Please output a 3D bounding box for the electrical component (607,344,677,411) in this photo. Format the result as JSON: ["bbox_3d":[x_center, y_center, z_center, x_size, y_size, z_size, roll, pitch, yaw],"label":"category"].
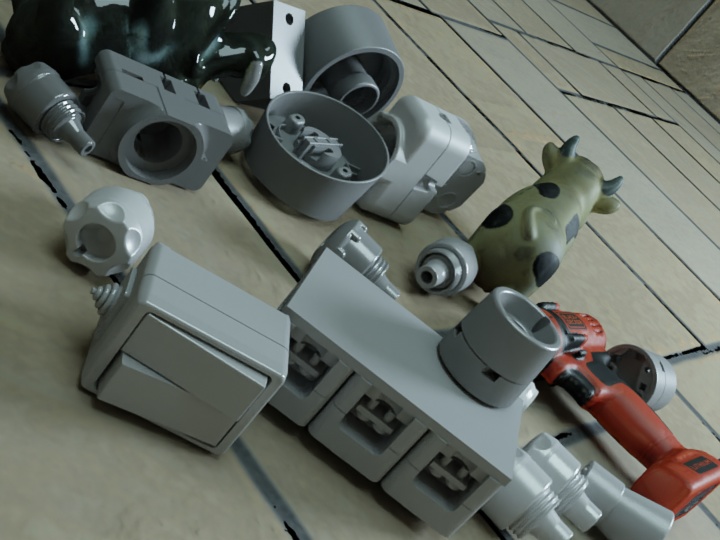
[{"bbox_3d":[0.229,0.091,0.888,0.047,0.055,0.055,15,34,-50],"label":"electrical component"}]

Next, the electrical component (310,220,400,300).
[{"bbox_3d":[0.000,0.000,0.733,0.062,0.048,0.048,45,24,-6],"label":"electrical component"}]

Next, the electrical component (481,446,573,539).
[{"bbox_3d":[0.098,0.138,0.636,0.062,0.043,0.043,46,25,13],"label":"electrical component"}]

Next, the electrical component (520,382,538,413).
[{"bbox_3d":[0.085,0.077,0.720,0.055,0.045,0.045,43,25,5],"label":"electrical component"}]

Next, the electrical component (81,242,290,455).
[{"bbox_3d":[-0.089,0.038,0.520,0.096,0.061,0.061,31,26,-19],"label":"electrical component"}]

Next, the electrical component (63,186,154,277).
[{"bbox_3d":[-0.133,-0.026,0.588,0.043,0.043,0.062,37,23,-7],"label":"electrical component"}]

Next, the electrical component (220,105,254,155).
[{"bbox_3d":[-0.106,-0.101,0.764,0.061,0.035,0.035,-3,48,-53],"label":"electrical component"}]

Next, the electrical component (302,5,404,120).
[{"bbox_3d":[-0.014,-0.164,0.920,0.108,0.108,0.060,10,44,-48],"label":"electrical component"}]

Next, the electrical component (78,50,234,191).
[{"bbox_3d":[-0.133,-0.093,0.692,0.089,0.050,0.055,19,31,-38],"label":"electrical component"}]

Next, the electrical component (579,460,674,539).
[{"bbox_3d":[0.166,0.156,0.706,0.065,0.044,0.044,38,24,7],"label":"electrical component"}]

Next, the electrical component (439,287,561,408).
[{"bbox_3d":[0.081,0.043,0.615,0.055,0.047,0.055,32,26,-17],"label":"electrical component"}]

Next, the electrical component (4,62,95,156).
[{"bbox_3d":[-0.182,-0.093,0.644,0.061,0.035,0.035,46,25,9],"label":"electrical component"}]

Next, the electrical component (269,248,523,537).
[{"bbox_3d":[0.012,0.070,0.609,0.150,0.061,0.089,38,25,-4],"label":"electrical component"}]

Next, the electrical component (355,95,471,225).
[{"bbox_3d":[0.034,-0.090,0.868,0.059,0.095,0.053,19,32,-38],"label":"electrical component"}]

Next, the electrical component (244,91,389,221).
[{"bbox_3d":[-0.034,-0.086,0.803,0.099,0.064,0.099,32,26,-18],"label":"electrical component"}]

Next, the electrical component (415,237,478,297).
[{"bbox_3d":[0.062,0.000,0.820,0.043,0.043,0.062,45,26,11],"label":"electrical component"}]

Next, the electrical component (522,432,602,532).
[{"bbox_3d":[0.123,0.136,0.675,0.062,0.043,0.043,44,25,9],"label":"electrical component"}]

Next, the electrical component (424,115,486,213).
[{"bbox_3d":[0.067,-0.093,0.942,0.080,0.080,0.051,19,37,-37],"label":"electrical component"}]
